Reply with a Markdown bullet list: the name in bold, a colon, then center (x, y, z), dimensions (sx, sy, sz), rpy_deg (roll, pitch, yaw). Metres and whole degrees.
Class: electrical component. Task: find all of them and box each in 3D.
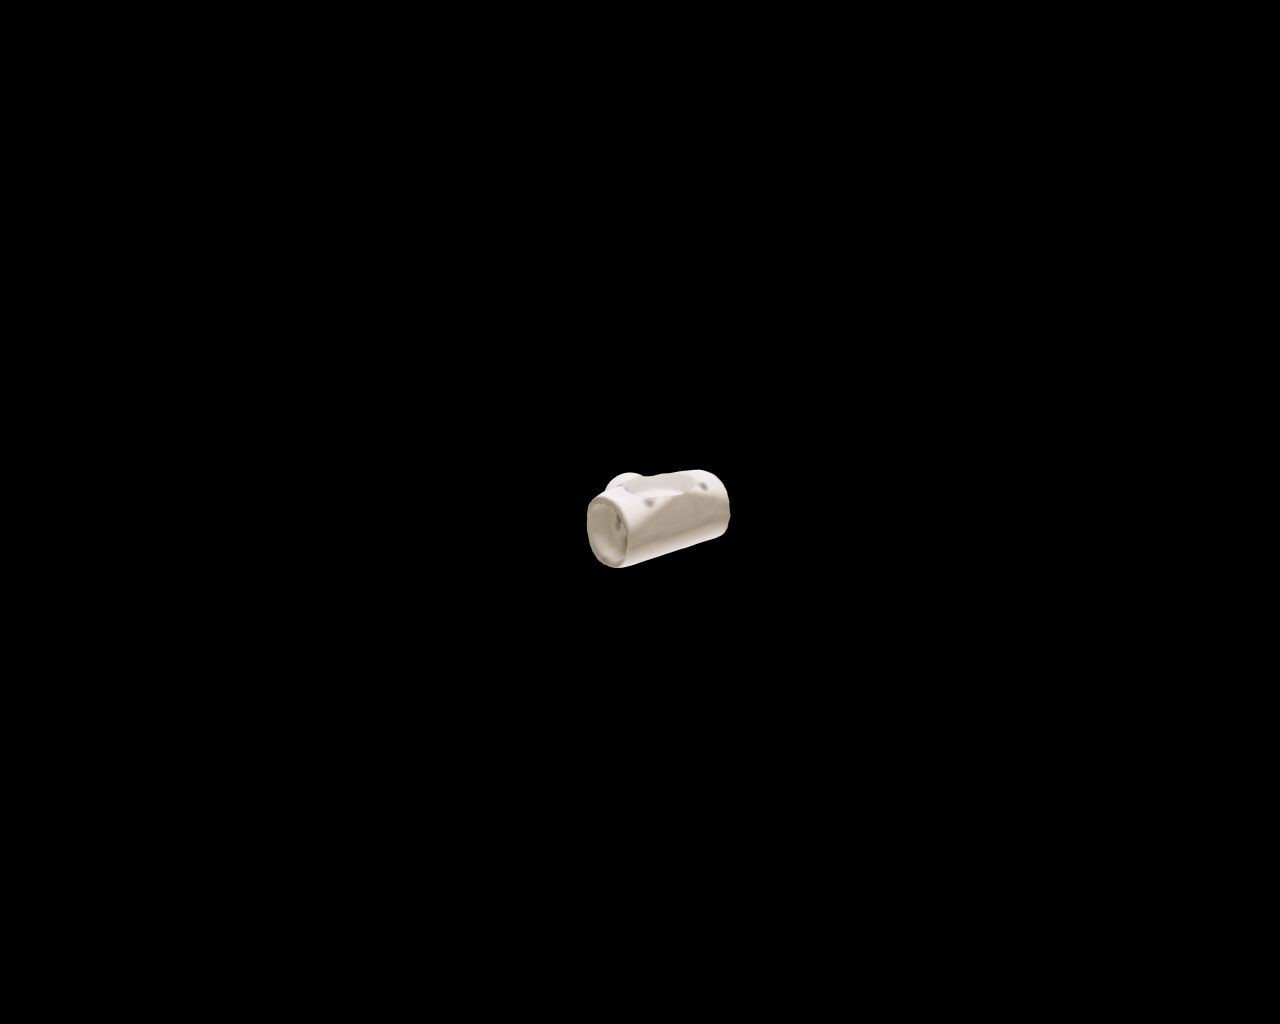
- **electrical component**: center (0.001, -0.003, 0.650), dimensions (0.077, 0.044, 0.079), rpy_deg (-16, 27, -34)
